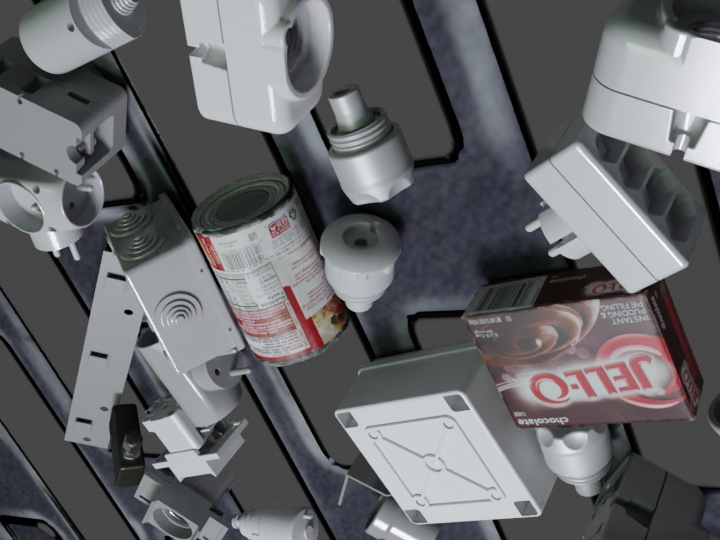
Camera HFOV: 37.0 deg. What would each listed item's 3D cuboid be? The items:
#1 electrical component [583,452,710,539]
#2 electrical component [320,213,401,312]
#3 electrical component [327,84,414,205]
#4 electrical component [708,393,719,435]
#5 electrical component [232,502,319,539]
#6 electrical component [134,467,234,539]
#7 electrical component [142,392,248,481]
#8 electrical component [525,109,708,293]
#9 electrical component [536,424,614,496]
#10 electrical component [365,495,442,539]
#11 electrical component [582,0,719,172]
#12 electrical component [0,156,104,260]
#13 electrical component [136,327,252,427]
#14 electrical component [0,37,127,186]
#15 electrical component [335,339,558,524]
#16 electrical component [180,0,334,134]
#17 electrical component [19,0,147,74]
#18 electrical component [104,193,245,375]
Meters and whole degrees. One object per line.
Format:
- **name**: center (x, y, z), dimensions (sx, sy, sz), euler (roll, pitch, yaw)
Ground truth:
- **electrical component**: center (0.170, 0.166, 0.648), dimensions (0.059, 0.095, 0.053), euler (29, 136, 8)
- **electrical component**: center (0.000, 0.000, 0.652), dimensions (0.048, 0.048, 0.062), euler (21, 142, 16)
- **electrical component**: center (0.002, -0.070, 0.590), dimensions (0.043, 0.043, 0.062), euler (-5, 122, 35)
- **electrical component**: center (0.222, 0.094, 0.590), dimensions (0.045, 0.045, 0.055), euler (-13, 118, 39)
- **electrical component**: center (-0.070, 0.209, 0.878), dimensions (0.078, 0.040, 0.040), euler (0, 126, 32)
- **electrical component**: center (-0.140, 0.188, 0.886), dimensions (0.081, 0.063, 0.042), euler (33, 138, 1)
- **electrical component**: center (-0.133, 0.127, 0.847), dimensions (0.081, 0.042, 0.063), euler (-17, 114, 40)
- **electrical component**: center (0.117, -0.030, 0.549), dimensions (0.083, 0.047, 0.076), euler (46, 137, -10)
- **electrical component**: center (0.135, 0.112, 0.662), dimensions (0.043, 0.043, 0.062), euler (0, 126, 33)
- **electrical component**: center (0.033, 0.186, 0.794), dimensions (0.046, 0.040, 0.040), euler (29, 137, 1)
- **electrical component**: center (0.153, -0.086, 0.473), dimensions (0.095, 0.053, 0.059), euler (21, 135, 16)
- **electrical component**: center (-0.218, -0.040, 0.754), dimensions (0.077, 0.044, 0.079), euler (8, 130, 27)
- **electrical component**: center (-0.111, 0.069, 0.780), dimensions (0.079, 0.044, 0.077), euler (-13, 118, 39)
- **electrical component**: center (-0.196, -0.103, 0.678), dimensions (0.089, 0.055, 0.050), euler (26, 136, 11)
- **electrical component**: center (0.059, 0.107, 0.696), dimensions (0.109, 0.056, 0.108), euler (-15, 117, 40)
- **electrical component**: center (-0.053, -0.123, 0.570), dimensions (0.059, 0.053, 0.095), euler (15, 133, 22)
- **electrical component**: center (-0.157, -0.146, 0.625), dimensions (0.081, 0.043, 0.043), euler (-13, 118, 39)
- **electrical component**: center (-0.123, 0.009, 0.701), dimensions (0.099, 0.048, 0.099), euler (47, 162, 59)
